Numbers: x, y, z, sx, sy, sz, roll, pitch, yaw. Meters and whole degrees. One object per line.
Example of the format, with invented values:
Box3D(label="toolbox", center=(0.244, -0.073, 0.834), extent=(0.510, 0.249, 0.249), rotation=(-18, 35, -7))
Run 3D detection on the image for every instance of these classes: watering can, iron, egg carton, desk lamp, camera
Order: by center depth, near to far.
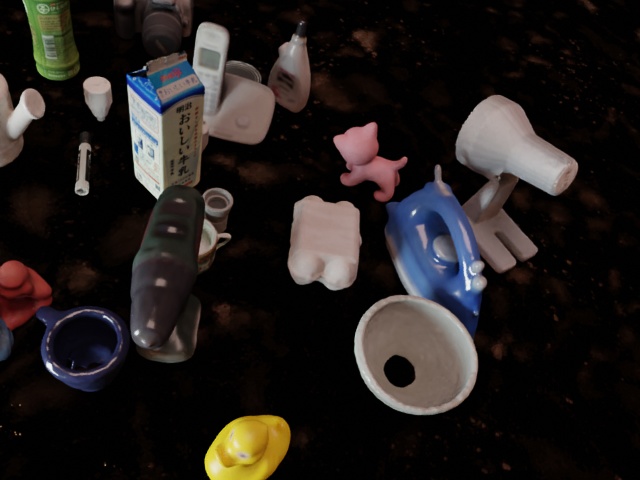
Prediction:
Box3D(label="watering can", center=(-0.473, -0.197, 0.788), extent=(0.173, 0.194, 0.101), rotation=(-6, 56, -19))
Box3D(label="iron", center=(0.192, 0.020, 0.845), extent=(0.119, 0.141, 0.258), rotation=(-8, 57, -20))
Box3D(label="egg carton", center=(0.008, 0.003, 0.853), extent=(0.107, 0.069, 0.150), rotation=(9, 53, -8))
Box3D(label="desk lamp", center=(0.297, -0.092, 0.910), extent=(0.118, 0.213, 0.203), rotation=(-24, 64, -28))
Box3D(label="camera", center=(-0.304, -0.403, 1.044), extent=(0.143, 0.101, 0.136), rotation=(2, 54, -14))

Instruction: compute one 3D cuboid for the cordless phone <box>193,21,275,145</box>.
Box3D(label="cordless phone", center=(-0.142, -0.251, 0.924), extent=(0.147, 0.185, 0.094), rotation=(12, 52, -6))

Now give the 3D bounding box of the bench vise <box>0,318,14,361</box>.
Box3D(label="bench vise", center=(-0.429, 0.105, 0.564), extent=(0.121, 0.219, 0.208), rotation=(40, 55, 15))

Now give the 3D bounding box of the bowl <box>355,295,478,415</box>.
Box3D(label="bowl", center=(0.119, 0.161, 0.764), extent=(0.167, 0.074, 0.167), rotation=(8, 53, -10))

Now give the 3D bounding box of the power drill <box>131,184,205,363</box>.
Box3D(label="power drill", center=(-0.177, 0.059, 0.673), extent=(0.076, 0.208, 0.229), rotation=(7, 53, -10))

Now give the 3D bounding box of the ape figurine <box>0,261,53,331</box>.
Box3D(label="ape figurine", center=(-0.369, 0.059, 0.694), extent=(0.078, 0.092, 0.076), rotation=(2, 54, -14))

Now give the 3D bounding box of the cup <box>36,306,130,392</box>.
Box3D(label="cup", center=(-0.278, 0.130, 0.666), extent=(0.117, 0.095, 0.092), rotation=(32, 53, 9))

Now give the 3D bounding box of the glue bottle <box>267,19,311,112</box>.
Box3D(label="glue bottle", center=(-0.046, -0.308, 0.999), extent=(0.078, 0.173, 0.037), rotation=(31, 53, 9))

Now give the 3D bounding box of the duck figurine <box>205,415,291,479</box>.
Box3D(label="duck figurine", center=(-0.078, 0.231, 0.652), extent=(0.105, 0.086, 0.077), rotation=(-22, 63, -28))

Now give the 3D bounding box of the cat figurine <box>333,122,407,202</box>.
Box3D(label="cat figurine", center=(0.082, -0.138, 0.945), extent=(0.128, 0.118, 0.067), rotation=(23, 52, 2))
